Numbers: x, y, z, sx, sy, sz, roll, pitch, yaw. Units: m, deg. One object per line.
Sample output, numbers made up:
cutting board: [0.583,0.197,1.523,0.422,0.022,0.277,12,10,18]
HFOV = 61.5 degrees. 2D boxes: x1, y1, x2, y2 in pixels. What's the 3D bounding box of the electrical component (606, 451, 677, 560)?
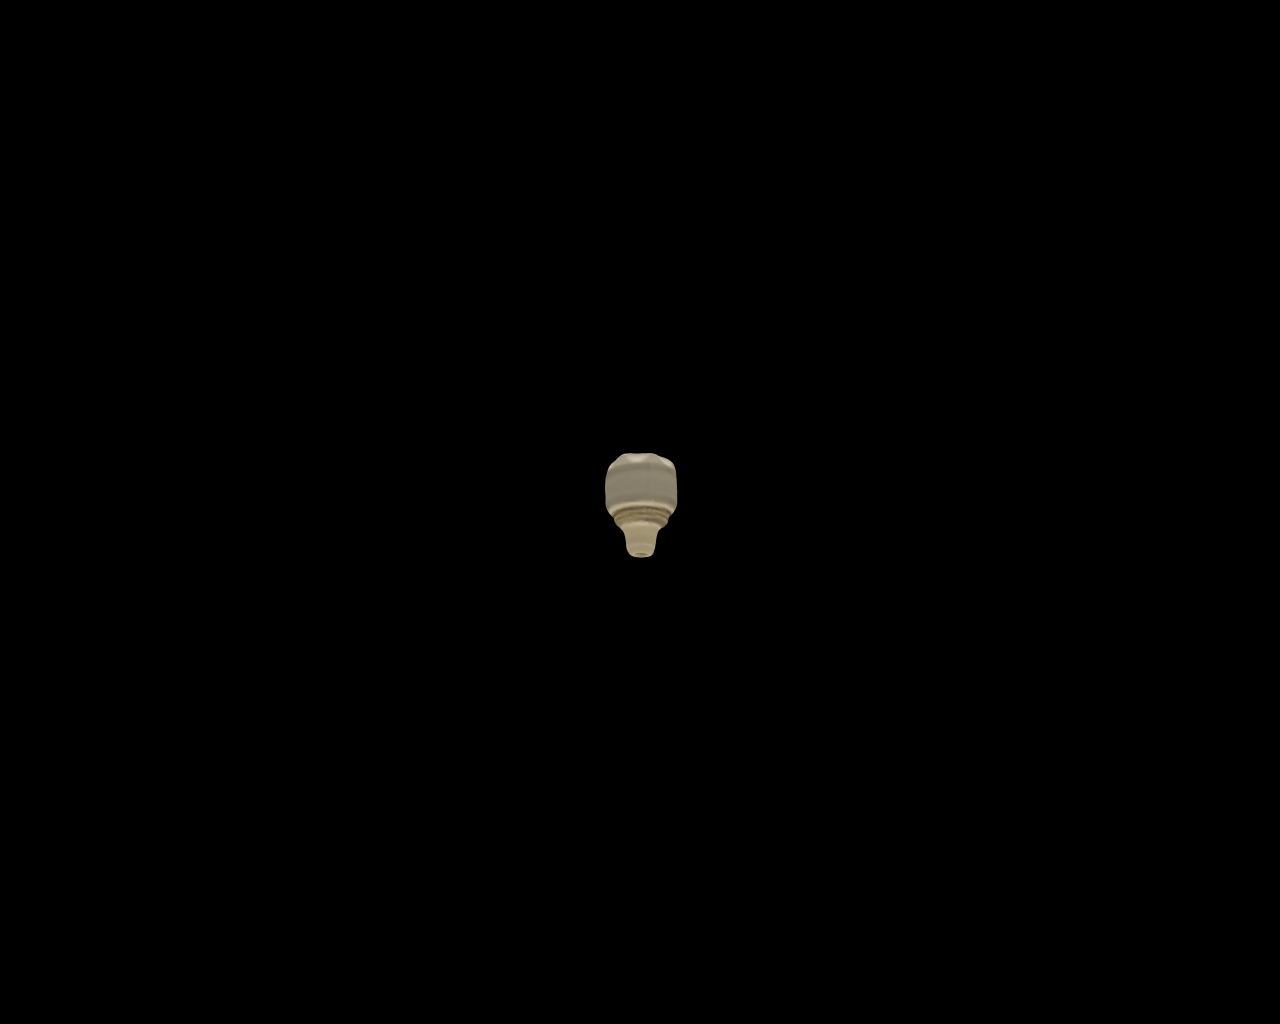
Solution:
electrical component: [0.001,-0.003,0.650,0.043,0.062,0.043,0,-18,0]
